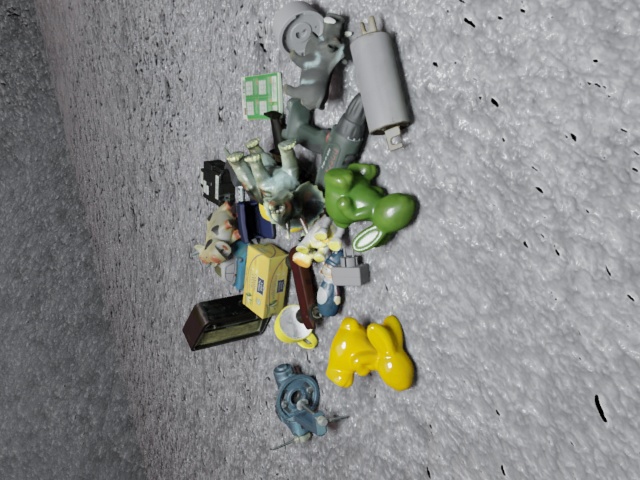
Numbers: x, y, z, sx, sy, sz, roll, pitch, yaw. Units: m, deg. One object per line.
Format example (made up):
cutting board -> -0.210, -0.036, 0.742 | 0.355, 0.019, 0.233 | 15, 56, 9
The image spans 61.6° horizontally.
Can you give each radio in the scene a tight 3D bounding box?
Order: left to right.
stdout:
radio -> -0.242, 0.214, 1.448 | 0.073, 0.229, 0.131 | 55, 133, 28

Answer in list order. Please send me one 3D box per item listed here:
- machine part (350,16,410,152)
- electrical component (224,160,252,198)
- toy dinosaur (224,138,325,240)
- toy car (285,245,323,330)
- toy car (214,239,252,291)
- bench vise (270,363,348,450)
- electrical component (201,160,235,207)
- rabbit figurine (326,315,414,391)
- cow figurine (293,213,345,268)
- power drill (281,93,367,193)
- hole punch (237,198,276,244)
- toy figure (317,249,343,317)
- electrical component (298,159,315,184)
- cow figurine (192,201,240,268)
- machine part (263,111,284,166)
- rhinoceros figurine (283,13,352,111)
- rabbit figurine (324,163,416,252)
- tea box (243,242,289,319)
machine part -> 0.108, -0.279, 0.967 | 0.079, 0.079, 0.243 | -14, 89, 54
electrical component -> -0.196, -0.168, 1.411 | 0.119, 0.075, 0.047 | 60, 141, 31
toy dinosaur -> -0.109, -0.122, 1.198 | 0.405, 0.131, 0.192 | 31, 144, 64
toy car -> -0.034, 0.112, 1.284 | 0.089, 0.053, 0.202 | -29, 71, 57
toy car -> -0.249, 0.068, 1.524 | 0.109, 0.103, 0.161 | 39, 127, 43
bench vise -> -0.045, 0.426, 1.329 | 0.241, 0.129, 0.223 | 9, 106, 59
electrical component -> -0.300, -0.170, 1.567 | 0.134, 0.058, 0.114 | 33, 123, 45
rabbit figurine -> 0.117, 0.231, 1.088 | 0.173, 0.122, 0.162 | 25, 110, 32
cow figurine -> -0.005, -0.004, 1.192 | 0.167, 0.068, 0.098 | -38, 26, 51
power drill -> 0.013, -0.229, 1.119 | 0.208, 0.086, 0.231 | 38, 128, 34
hole punch -> -0.184, -0.050, 1.419 | 0.116, 0.092, 0.142 | 5, 107, 57
toy figure -> 0.028, 0.094, 1.196 | 0.064, 0.058, 0.154 | 16, 112, 24
electrical component -> -0.051, -0.153, 1.227 | 0.045, 0.078, 0.102 | -46, 59, 2
cow figurine -> -0.279, -0.008, 1.466 | 0.127, 0.085, 0.195 | -33, 35, 15
machine part -> -0.100, -0.240, 1.287 | 0.084, 0.039, 0.138 | 27, 133, 57
rhinoceros figurine -> -0.001, -0.348, 1.048 | 0.112, 0.073, 0.190 | 11, 83, 46
rabbit figurine -> 0.095, -0.056, 1.016 | 0.170, 0.121, 0.159 | 21, 110, 33
tea box -> -0.140, 0.102, 1.375 | 0.098, 0.068, 0.169 | 27, 116, 45
